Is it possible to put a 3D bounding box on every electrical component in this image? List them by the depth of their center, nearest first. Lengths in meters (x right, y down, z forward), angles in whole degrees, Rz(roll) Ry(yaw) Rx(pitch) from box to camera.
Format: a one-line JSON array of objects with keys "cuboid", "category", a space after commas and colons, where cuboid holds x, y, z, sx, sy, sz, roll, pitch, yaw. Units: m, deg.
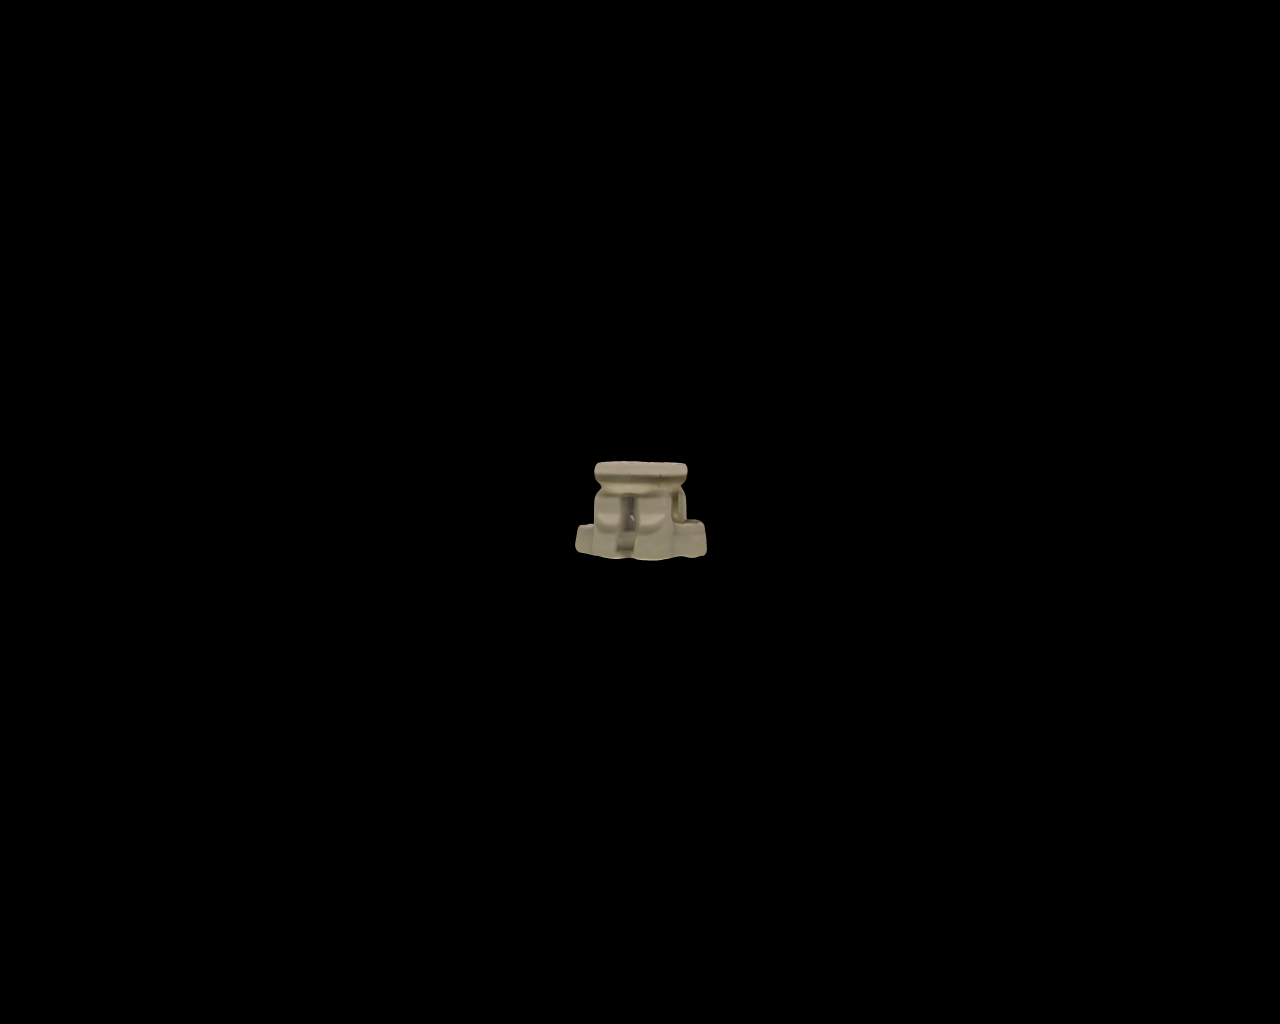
[{"cuboid": [0.001, -0.003, 0.650, 0.078, 0.057, 0.058, 1, 4, 20], "category": "electrical component"}]
